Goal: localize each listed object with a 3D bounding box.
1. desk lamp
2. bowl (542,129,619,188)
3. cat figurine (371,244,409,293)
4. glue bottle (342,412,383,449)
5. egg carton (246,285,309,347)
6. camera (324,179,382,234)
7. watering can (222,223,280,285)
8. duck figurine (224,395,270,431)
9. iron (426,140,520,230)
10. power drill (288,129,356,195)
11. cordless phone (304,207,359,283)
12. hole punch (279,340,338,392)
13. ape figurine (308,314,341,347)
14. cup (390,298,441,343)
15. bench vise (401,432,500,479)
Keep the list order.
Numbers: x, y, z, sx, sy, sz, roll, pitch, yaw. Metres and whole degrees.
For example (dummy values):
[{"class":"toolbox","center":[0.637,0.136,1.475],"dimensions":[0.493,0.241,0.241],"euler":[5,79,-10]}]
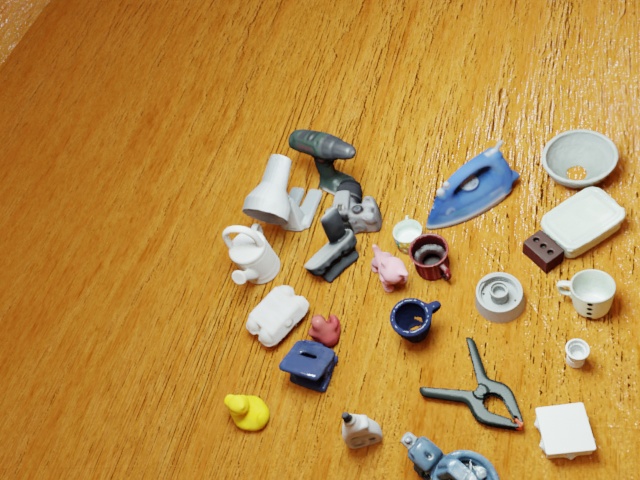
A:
[{"class":"desk lamp","center":[-0.100,-0.109,1.498],"dimensions":[0.117,0.214,0.203],"euler":[8,61,24]},{"class":"bowl","center":[0.623,-0.183,1.382],"dimensions":[0.167,0.075,0.167],"euler":[-9,55,14]},{"class":"cat figurine","center":[0.161,0.062,1.353],"dimensions":[0.067,0.118,0.127],"euler":[-31,53,-2]},{"class":"glue bottle","center":[0.072,0.374,1.143],"dimensions":[0.078,0.173,0.037],"euler":[-17,54,8]},{"class":"egg carton","center":[-0.102,0.185,1.394],"dimensions":[0.107,0.070,0.150],"euler":[34,73,33]},{"class":"camera","center":[0.086,-0.096,1.495],"dimensions":[0.143,0.101,0.137],"euler":[-2,57,18]},{"class":"watering can","center":[-0.177,0.031,1.444],"dimensions":[0.101,0.194,0.172],"euler":[-20,53,6]},{"class":"duck figurine","center":[-0.168,0.378,1.278],"dimensions":[0.104,0.086,0.077],"euler":[19,66,29]},{"class":"iron","center":[0.357,-0.135,1.401],"dimensions":[0.258,0.142,0.118],"euler":[-35,53,-5]},{"class":"power drill","center":[0.024,-0.210,1.525],"dimensions":[0.228,0.209,0.076],"euler":[27,70,32]},{"class":"cordless phone","center":[0.013,0.005,1.401],"dimensions":[0.148,0.185,0.093],"euler":[-45,55,-13]},{"class":"hole punch","center":[-0.026,0.275,1.294],"dimensions":[0.108,0.091,0.101],"euler":[11,62,25]},{"class":"ape figurine","center":[0.006,0.203,1.330],"dimensions":[0.077,0.092,0.076],"euler":[-18,54,7]},{"class":"cup","center":[0.218,0.181,1.269],"dimensions":[0.118,0.095,0.091],"euler":[-28,53,-1]},{"class":"bench vise","center":[0.225,0.424,1.027],"dimensions":[0.206,0.220,0.121],"euler":[13,63,26]}]
